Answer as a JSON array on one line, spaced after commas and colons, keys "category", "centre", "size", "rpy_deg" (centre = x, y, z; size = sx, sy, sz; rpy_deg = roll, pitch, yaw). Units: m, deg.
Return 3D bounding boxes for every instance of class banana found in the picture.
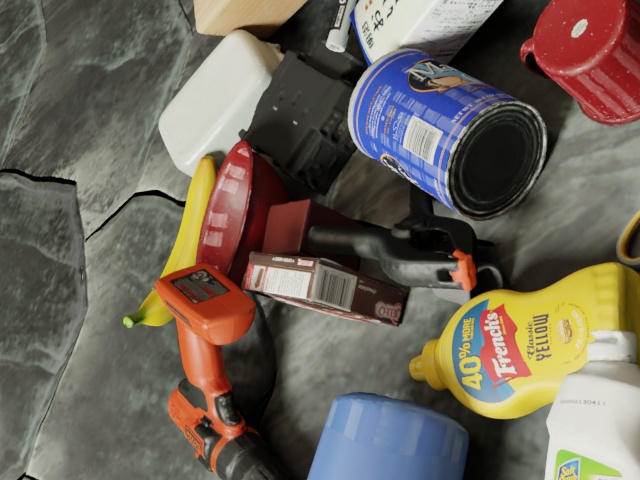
[{"category": "banana", "centre": [-0.141, 0.011, 1.113], "size": [0.037, 0.069, 0.197], "rpy_deg": [18, 75, 14]}]

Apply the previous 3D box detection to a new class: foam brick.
[{"category": "foam brick", "centre": [-0.006, 0.001, 0.971], "size": [0.053, 0.078, 0.051], "rpy_deg": [-7, 67, 43]}]

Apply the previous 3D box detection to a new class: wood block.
[{"category": "wood block", "centre": [-0.054, -0.290, 1.094], "size": [0.206, 0.090, 0.090], "rpy_deg": [-27, 68, 60]}]

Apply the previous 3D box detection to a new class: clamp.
[{"category": "clamp", "centre": [0.081, -0.005, 0.875], "size": [0.120, 0.039, 0.172], "rpy_deg": [-37, 35, -22]}]

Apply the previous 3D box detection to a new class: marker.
[{"category": "marker", "centre": [0.031, -0.240, 1.025], "size": [0.020, 0.020, 0.121], "rpy_deg": [5, 75, 46]}]

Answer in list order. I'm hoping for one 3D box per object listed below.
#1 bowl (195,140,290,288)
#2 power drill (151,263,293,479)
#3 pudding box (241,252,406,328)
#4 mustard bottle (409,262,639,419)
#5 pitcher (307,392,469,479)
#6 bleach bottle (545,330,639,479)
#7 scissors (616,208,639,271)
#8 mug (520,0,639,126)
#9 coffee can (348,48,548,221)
[{"category": "bowl", "centre": [-0.071, -0.013, 1.035], "size": [0.162, 0.055, 0.162], "rpy_deg": [-166, 90, -71]}, {"category": "power drill", "centre": [-0.085, 0.128, 0.930], "size": [0.185, 0.057, 0.188], "rpy_deg": [33, 134, 47]}, {"category": "pudding box", "centre": [0.004, 0.043, 0.912], "size": [0.090, 0.113, 0.039], "rpy_deg": [4, 77, 47]}, {"category": "mustard bottle", "centre": [0.147, 0.082, 0.790], "size": [0.192, 0.058, 0.096], "rpy_deg": [-17, 65, 40]}, {"category": "pitcher", "centre": [0.042, 0.243, 0.776], "size": [0.145, 0.149, 0.243], "rpy_deg": [-13, 57, 58]}, {"category": "bleach bottle", "centre": [0.187, 0.182, 0.662], "size": [0.103, 0.067, 0.251], "rpy_deg": [-6, 76, 44]}, {"category": "scissors", "centre": [0.294, -0.038, 0.735], "size": [0.202, 0.016, 0.096], "rpy_deg": [-43, 47, 21]}, {"category": "mug", "centre": [0.209, -0.146, 0.826], "size": [0.117, 0.081, 0.093], "rpy_deg": [4, 73, 46]}, {"category": "coffee can", "centre": [0.103, -0.090, 0.888], "size": [0.103, 0.102, 0.140], "rpy_deg": [-58, 42, 6]}]
